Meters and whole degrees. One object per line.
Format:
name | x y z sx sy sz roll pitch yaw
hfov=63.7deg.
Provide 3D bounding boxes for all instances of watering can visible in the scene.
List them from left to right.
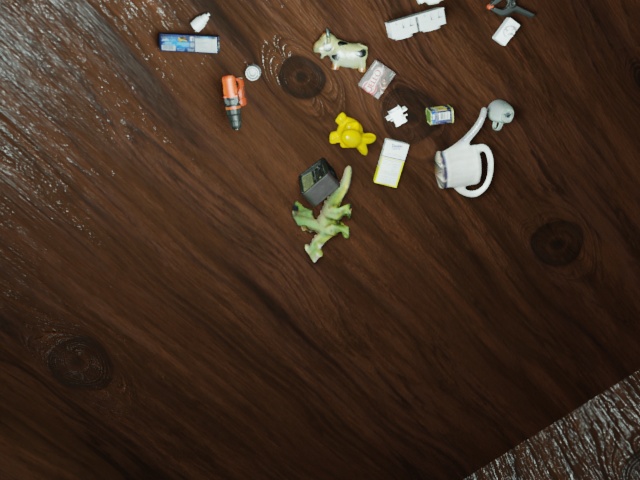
watering can | 0.544 -0.320 1.956 0.224 0.342 0.106 -9 23 3

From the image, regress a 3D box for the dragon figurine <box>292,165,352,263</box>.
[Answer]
dragon figurine | 0.006 -0.103 2.037 0.243 0.404 0.124 3 20 6
